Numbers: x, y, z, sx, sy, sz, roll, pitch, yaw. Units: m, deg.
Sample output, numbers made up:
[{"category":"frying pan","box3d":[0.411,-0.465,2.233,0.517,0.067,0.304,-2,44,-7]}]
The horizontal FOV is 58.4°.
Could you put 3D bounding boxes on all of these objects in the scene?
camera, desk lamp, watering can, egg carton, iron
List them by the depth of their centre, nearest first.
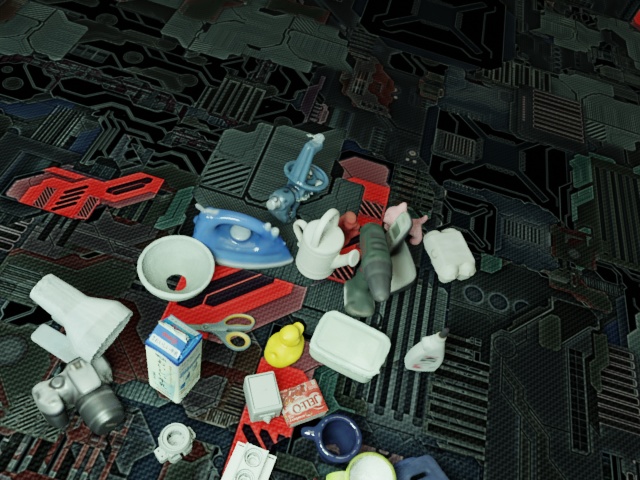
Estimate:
[{"category":"camera","box3d":[-0.441,0.300,1.073,0.143,0.101,0.136,-30,65,-30]},{"category":"desk lamp","box3d":[-0.464,0.163,1.098,0.203,0.213,0.118,28,52,8]},{"category":"watering can","box3d":[0.014,0.003,1.346,0.173,0.194,0.101,18,52,1]},{"category":"iron","box3d":[-0.180,-0.016,1.347,0.258,0.141,0.118,11,52,-5]},{"category":"egg carton","box3d":[0.330,0.038,1.475,0.107,0.069,0.150,-8,56,-19]}]

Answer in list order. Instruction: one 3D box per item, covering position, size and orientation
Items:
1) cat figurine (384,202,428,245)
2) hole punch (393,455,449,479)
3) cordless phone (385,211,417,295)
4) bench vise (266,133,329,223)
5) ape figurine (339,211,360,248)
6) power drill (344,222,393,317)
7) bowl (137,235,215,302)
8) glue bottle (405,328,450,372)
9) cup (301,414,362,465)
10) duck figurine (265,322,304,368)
[{"category":"cat figurine","box3d":[0.216,-0.049,1.482,0.128,0.118,0.067,3,53,-11]},{"category":"hole punch","box3d":[0.188,0.469,1.102,0.109,0.091,0.101,-13,58,-22]},{"category":"cordless phone","box3d":[0.187,0.032,1.372,0.094,0.185,0.147,-7,56,-18]},{"category":"bench vise","box3d":[-0.043,-0.150,1.431,0.121,0.220,0.207,22,52,4]},{"category":"ape figurine","box3d":[0.067,-0.036,1.453,0.078,0.092,0.076,-5,55,-17]},{"category":"power drill","box3d":[0.113,0.085,1.299,0.076,0.208,0.229,6,53,-9]},{"category":"bowl","box3d":[-0.322,0.075,1.287,0.167,0.075,0.167,7,52,-9]},{"category":"glue bottle","box3d":[0.243,0.234,1.241,0.078,0.173,0.037,3,53,-11]},{"category":"cup","box3d":[0.015,0.396,1.114,0.118,0.095,0.091,12,52,-4]},{"category":"duck figurine","box3d":[-0.072,0.219,1.231,0.077,0.086,0.105,38,54,15]}]
